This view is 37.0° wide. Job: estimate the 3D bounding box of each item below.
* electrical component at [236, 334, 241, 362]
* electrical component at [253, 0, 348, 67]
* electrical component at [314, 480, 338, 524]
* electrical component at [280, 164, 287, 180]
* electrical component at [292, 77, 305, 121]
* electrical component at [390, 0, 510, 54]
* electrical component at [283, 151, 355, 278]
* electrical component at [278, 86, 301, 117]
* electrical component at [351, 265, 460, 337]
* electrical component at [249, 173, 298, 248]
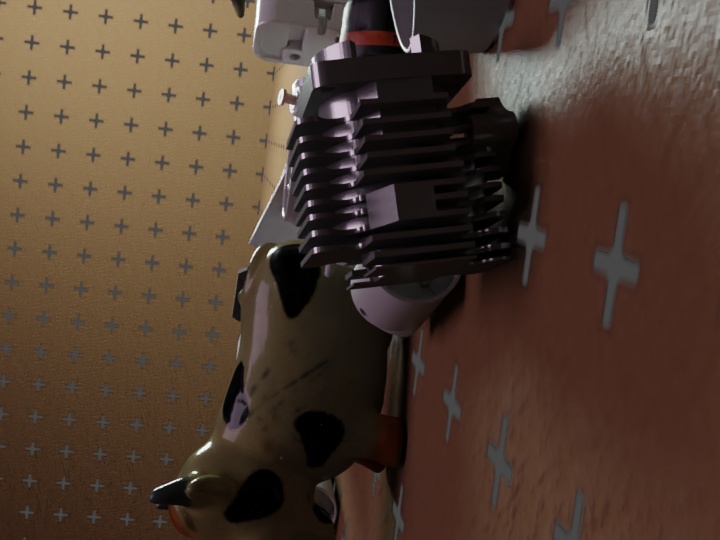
[{"bbox_3d":[-0.053,0.080,0.815,0.075,0.083,0.047,122,153,-72],"label":"electrical component"},{"bbox_3d":[-0.030,-0.191,0.811,0.053,0.095,0.059,114,160,-66],"label":"electrical component"},{"bbox_3d":[-0.045,0.185,0.818,0.077,0.044,0.079,-119,35,-76],"label":"electrical component"},{"bbox_3d":[-0.040,-0.075,0.991,0.099,0.064,0.099,-163,90,-73],"label":"electrical component"},{"bbox_3d":[-0.032,-0.137,0.938,0.055,0.055,0.047,120,152,-71],"label":"electrical component"},{"bbox_3d":[0.041,-0.144,0.471,0.099,0.064,0.099,173,90,-86],"label":"electrical component"},{"bbox_3d":[-0.001,-0.028,0.552,0.044,0.077,0.079,-96,14,-56],"label":"electrical component"},{"bbox_3d":[-0.021,-0.116,0.777,0.040,0.078,0.040,-169,90,-68],"label":"electrical component"},{"bbox_3d":[0.018,0.006,0.510,0.081,0.043,0.043,118,157,-71],"label":"electrical component"},{"bbox_3d":[-0.037,-0.055,0.851,0.108,0.060,0.108,-62,6,12],"label":"electrical component"}]
